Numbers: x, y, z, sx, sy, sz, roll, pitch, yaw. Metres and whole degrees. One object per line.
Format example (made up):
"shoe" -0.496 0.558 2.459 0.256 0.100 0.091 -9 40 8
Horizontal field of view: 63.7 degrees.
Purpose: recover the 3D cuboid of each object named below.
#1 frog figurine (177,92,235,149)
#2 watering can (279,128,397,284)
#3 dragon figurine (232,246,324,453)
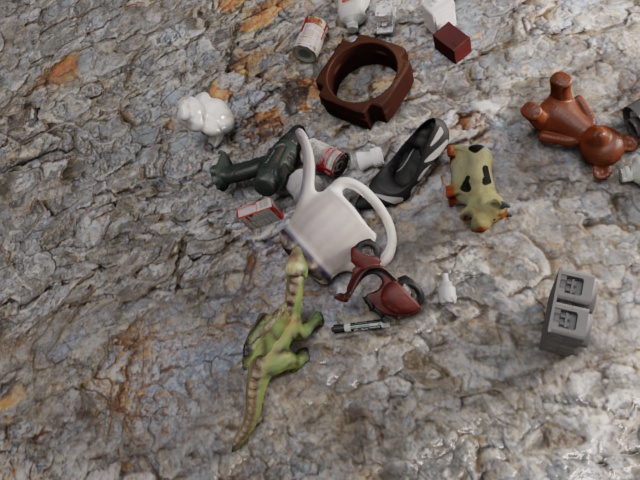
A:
"frog figurine" -0.294 -0.323 1.313 0.122 0.157 0.140 -19 64 9
"watering can" 0.003 -0.056 1.106 0.225 0.103 0.349 -42 84 -2
"dragon figurine" -0.105 0.209 0.986 0.122 0.239 0.416 17 73 19
